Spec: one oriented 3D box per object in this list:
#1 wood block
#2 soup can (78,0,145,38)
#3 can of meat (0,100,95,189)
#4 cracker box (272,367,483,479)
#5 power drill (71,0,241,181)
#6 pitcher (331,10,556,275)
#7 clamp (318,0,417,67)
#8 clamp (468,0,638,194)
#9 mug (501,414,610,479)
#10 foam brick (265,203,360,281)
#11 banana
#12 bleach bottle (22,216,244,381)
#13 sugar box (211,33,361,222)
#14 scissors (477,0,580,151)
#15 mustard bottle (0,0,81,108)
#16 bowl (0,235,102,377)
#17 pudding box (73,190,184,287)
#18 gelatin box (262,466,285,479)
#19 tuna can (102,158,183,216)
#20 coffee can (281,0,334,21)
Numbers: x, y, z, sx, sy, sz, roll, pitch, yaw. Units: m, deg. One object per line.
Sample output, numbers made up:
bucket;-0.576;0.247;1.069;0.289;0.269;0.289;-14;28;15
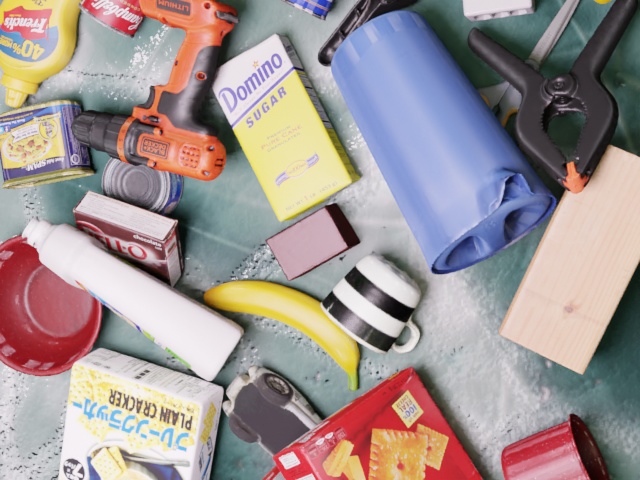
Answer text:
wood block;0.258;0.012;1.031;0.091;0.090;0.206;26;101;11
soup can;-0.204;-0.278;1.145;0.068;0.068;0.102;36;103;10
can of meat;-0.311;-0.107;1.197;0.102;0.057;0.084;-9;90;16
cracker box;0.080;0.260;1.065;0.214;0.163;0.072;58;147;5
power drill;-0.169;-0.167;1.117;0.185;0.057;0.188;16;100;20
pitcher;0.107;-0.093;1.034;0.149;0.144;0.243;-37;69;24
clamp;0.055;-0.254;1.047;0.171;0.120;0.039;-40;65;-8
clamp;0.234;-0.142;0.994;0.165;0.036;0.210;-18;57;16
mug;0.239;0.238;1.065;0.082;0.093;0.117;-27;124;21
foam brick;-0.007;0.001;1.123;0.078;0.053;0.051;-29;87;15
banana;-0.032;0.087;1.146;0.198;0.037;0.070;31;100;11
bleach bottle;-0.202;0.056;1.134;0.251;0.102;0.068;33;81;0
sugar box;-0.039;-0.118;1.125;0.093;0.048;0.176;-29;88;17
scissors;0.189;-0.169;1.072;0.096;0.016;0.202;18;99;13
mustard bottle;-0.315;-0.240;1.185;0.096;0.058;0.192;21;101;11
bowl;-0.309;0.071;1.213;0.162;0.055;0.162;1;95;16
pudding box;-0.207;0.001;1.162;0.113;0.039;0.090;17;144;12
gelatin box;-0.033;0.291;1.145;0.089;0.073;0.030;42;111;7
tuna can;-0.197;-0.062;1.181;0.086;0.033;0.086;2;95;16
coffee can;-0.011;-0.306;1.071;0.103;0.102;0.140;28;102;11
